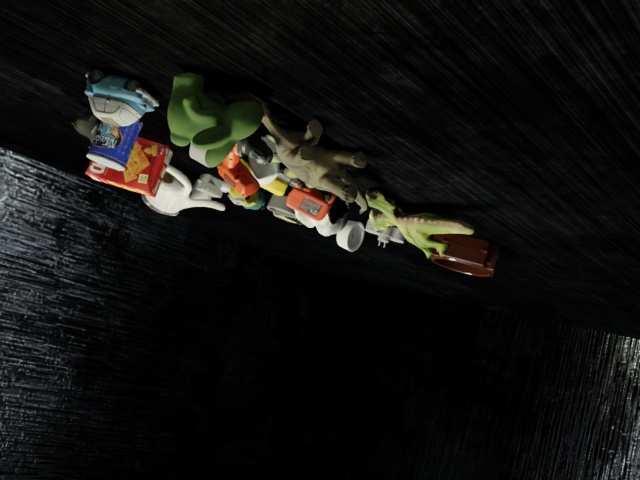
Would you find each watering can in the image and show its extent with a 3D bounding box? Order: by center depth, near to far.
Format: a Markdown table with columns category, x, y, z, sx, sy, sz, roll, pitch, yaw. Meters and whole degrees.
| category | x | y | z | sx | sy | sz | roll | pitch | yaw |
| --- | --- | --- | --- | --- | --- | --- | --- | --- | --- |
| watering can | -0.533 | -0.166 | 1.930 | 0.346 | 0.106 | 0.220 | 35 | -43 | -8 |

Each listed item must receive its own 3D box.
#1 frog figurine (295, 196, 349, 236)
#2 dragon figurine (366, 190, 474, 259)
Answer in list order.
| category | x | y | z | sx | sy | sz | roll | pitch | yaw |
| --- | --- | --- | --- | --- | --- | --- | --- | --- | --- |
| frog figurine | 0.005 | -0.076 | 1.509 | 0.123 | 0.138 | 0.158 | -11 | -8 | -43 |
| dragon figurine | 0.224 | -0.058 | 1.345 | 0.242 | 0.123 | 0.407 | 26 | -10 | -4 |
